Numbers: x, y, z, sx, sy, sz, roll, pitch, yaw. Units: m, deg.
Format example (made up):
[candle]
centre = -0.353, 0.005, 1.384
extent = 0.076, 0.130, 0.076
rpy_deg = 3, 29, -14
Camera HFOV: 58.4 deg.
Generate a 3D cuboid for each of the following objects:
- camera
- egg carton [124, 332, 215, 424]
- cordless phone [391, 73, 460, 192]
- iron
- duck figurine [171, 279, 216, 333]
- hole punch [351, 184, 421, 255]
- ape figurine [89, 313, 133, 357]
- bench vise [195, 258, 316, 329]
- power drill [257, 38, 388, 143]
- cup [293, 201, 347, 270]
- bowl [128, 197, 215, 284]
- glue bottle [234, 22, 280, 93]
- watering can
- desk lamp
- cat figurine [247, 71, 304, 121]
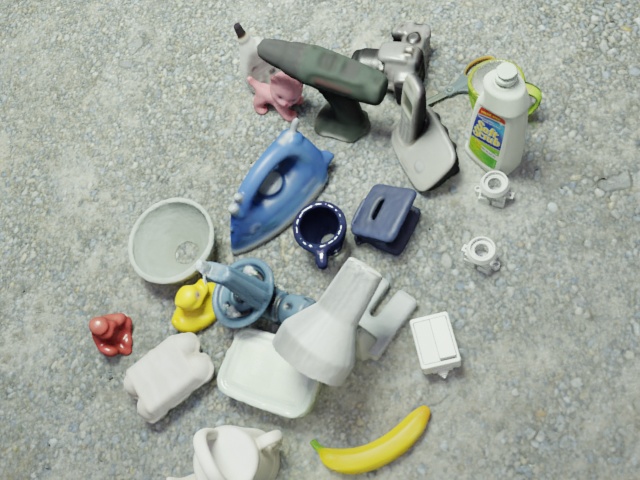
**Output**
[camera]
centre = 0.131, -0.345, 1.085
extent = 0.136, 0.101, 0.143
rpy_deg = 11, 72, 17
[egg carton]
centre = -0.255, 0.230, 0.971
extent = 0.150, 0.069, 0.107
rpy_deg = -39, 66, -3
[cordless phone]
centre = 0.173, -0.180, 0.964
extent = 0.094, 0.185, 0.147
rpy_deg = -27, 65, 2
[iron]
centre = -0.094, -0.095, 1.019
extent = 0.118, 0.142, 0.258
rpy_deg = 34, 80, 23
[duck figurine]
centre = -0.224, 0.111, 1.000
extent = 0.077, 0.086, 0.104
rpy_deg = 41, 83, 24
[hole punch]
centre = 0.108, -0.040, 0.977
extent = 0.101, 0.091, 0.109
rpy_deg = 22, 76, 20
[ape figurine]
centre = -0.375, 0.162, 1.014
extent = 0.076, 0.092, 0.078
rpy_deg = 31, 79, 22
[bench vise]
centre = -0.094, 0.077, 0.909
extent = 0.207, 0.220, 0.121
rpy_deg = -2, 69, 13
[power drill]
centre = 0.014, -0.265, 1.022
extent = 0.229, 0.209, 0.076
rpy_deg = 17, 74, 19
[cup]
centre = 0.009, 0.004, 0.982
extent = 0.091, 0.095, 0.118
rpy_deg = -9, 67, 10
[bowl]
centre = -0.261, 0.011, 1.055
extent = 0.167, 0.075, 0.167
rpy_deg = -5, 68, 12
[glue bottle]
centre = -0.130, -0.360, 1.114
extent = 0.078, 0.173, 0.037
rpy_deg = -32, 65, 0
[watering can]
centre = -0.138, 0.329, 0.836
extent = 0.100, 0.194, 0.173
rpy_deg = 37, 81, 23
[desk lamp]
centre = 0.041, 0.120, 0.863
extent = 0.117, 0.214, 0.203
rpy_deg = 33, 80, 23
[cat figurine]
centre = -0.081, -0.291, 1.105
extent = 0.127, 0.118, 0.067
rpy_deg = 16, 74, 19
